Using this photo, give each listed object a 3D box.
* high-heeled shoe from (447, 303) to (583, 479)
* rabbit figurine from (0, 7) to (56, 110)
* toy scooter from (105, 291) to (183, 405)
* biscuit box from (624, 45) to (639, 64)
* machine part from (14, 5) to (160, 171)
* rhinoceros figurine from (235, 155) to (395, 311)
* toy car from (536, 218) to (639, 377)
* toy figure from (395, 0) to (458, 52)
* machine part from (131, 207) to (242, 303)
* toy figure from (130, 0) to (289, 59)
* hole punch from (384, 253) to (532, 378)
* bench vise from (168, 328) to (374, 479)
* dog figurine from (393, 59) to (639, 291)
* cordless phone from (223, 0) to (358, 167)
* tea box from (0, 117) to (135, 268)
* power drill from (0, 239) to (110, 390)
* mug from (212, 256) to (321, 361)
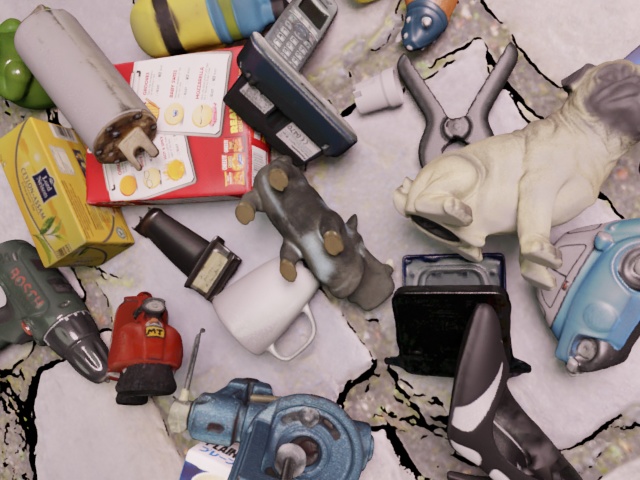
[{"bbox_3d":[0.189,0.168,0.477,0.145,0.086,0.248,7,123,17],"label":"high-heeled shoe"},{"bbox_3d":[-0.400,-0.229,0.650,0.159,0.170,0.121,-10,86,15],"label":"rabbit figurine"},{"bbox_3d":[-0.201,0.113,0.614,0.075,0.184,0.135,10,66,-23],"label":"toy scooter"},{"bbox_3d":[0.252,-0.099,0.511,0.202,0.063,0.059,-42,77,12],"label":"biscuit box"},{"bbox_3d":[-0.255,-0.167,0.584,0.079,0.079,0.243,-44,76,12],"label":"machine part"},{"bbox_3d":[-0.001,-0.002,0.559,0.073,0.112,0.190,-43,91,20],"label":"rhinoceros figurine"},{"bbox_3d":[0.258,0.041,0.497,0.103,0.109,0.161,40,113,37],"label":"toy car"},{"bbox_3d":[0.118,-0.268,0.553,0.058,0.064,0.154,9,91,2],"label":"toy figure"},{"bbox_3d":[-0.162,0.012,0.647,0.139,0.039,0.084,33,107,12],"label":"machine part"},{"bbox_3d":[-0.125,-0.258,0.607,0.180,0.089,0.082,-8,96,11],"label":"toy figure"},{"bbox_3d":[0.135,0.073,0.542,0.142,0.092,0.115,-2,119,14],"label":"hole punch"},{"bbox_3d":[-0.053,0.199,0.518,0.224,0.240,0.128,22,92,0],"label":"bench vise"},{"bbox_3d":[0.173,-0.076,0.464,0.172,0.121,0.190,26,82,15],"label":"dog figurine"},{"bbox_3d":[-0.005,-0.185,0.578,0.146,0.184,0.089,40,145,-22],"label":"cordless phone"},{"bbox_3d":[-0.312,-0.054,0.661,0.068,0.098,0.169,-29,80,14],"label":"tea box"},{"bbox_3d":[-0.389,0.131,0.691,0.207,0.086,0.232,-39,78,17],"label":"power drill"},{"bbox_3d":[-0.045,0.071,0.590,0.107,0.080,0.110,-43,75,2],"label":"mug"}]
